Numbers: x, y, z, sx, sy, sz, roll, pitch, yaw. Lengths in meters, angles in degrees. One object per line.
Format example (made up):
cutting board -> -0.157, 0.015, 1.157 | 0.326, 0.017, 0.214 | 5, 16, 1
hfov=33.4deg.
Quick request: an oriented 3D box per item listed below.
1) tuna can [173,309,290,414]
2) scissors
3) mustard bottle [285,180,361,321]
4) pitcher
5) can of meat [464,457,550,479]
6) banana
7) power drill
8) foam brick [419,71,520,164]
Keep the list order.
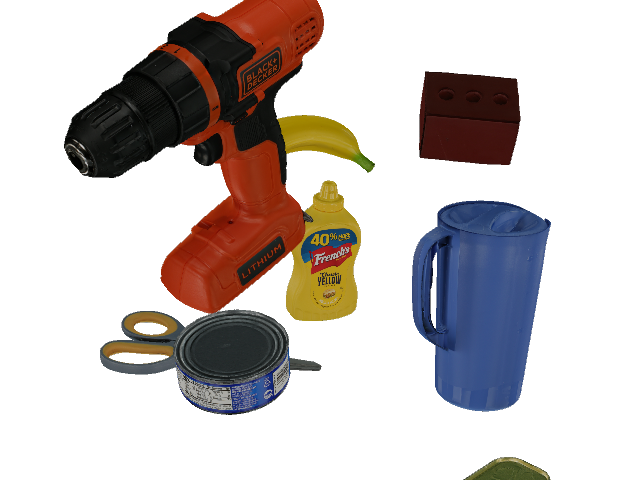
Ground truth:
tuna can -> -0.065, 0.090, 0.794 | 0.086, 0.034, 0.086 | -2, 33, 1
scissors -> -0.106, 0.096, 1.008 | 0.201, 0.016, 0.096 | -1, 32, -10
mustard bottle -> 0.006, 0.012, 1.424 | 0.096, 0.192, 0.058 | -5, 26, -18
pitcher -> 0.191, 0.081, 1.296 | 0.149, 0.243, 0.144 | 7, 20, 13
can of meat -> 0.145, 0.243, 0.888 | 0.101, 0.084, 0.058 | -22, 27, -37
banana -> -0.024, -0.100, 1.109 | 0.197, 0.037, 0.070 | -7, 49, -43
power drill -> -0.067, -0.044, 0.645 | 0.057, 0.188, 0.184 | 33, 54, 27
foam brick -> 0.121, -0.099, 0.872 | 0.078, 0.053, 0.051 | 4, -41, 1
